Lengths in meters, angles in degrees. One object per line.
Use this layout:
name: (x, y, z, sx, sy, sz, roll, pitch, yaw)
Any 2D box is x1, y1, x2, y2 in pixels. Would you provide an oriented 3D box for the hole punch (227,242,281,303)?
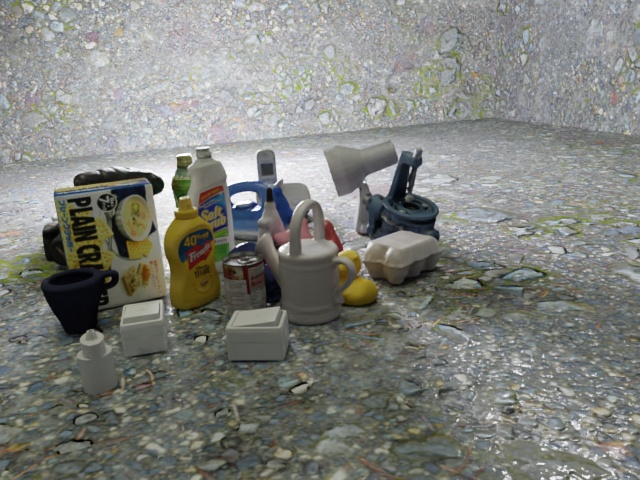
hole punch: (-0.107, 0.055, 1.033, 0.101, 0.091, 0.109, 3, 19, 18)

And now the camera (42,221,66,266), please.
camera: (-0.557, -0.002, 1.273, 0.143, 0.101, 0.137, -1, 18, 5)

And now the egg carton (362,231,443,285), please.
egg carton: (0.158, 0.030, 1.103, 0.151, 0.069, 0.107, -19, 23, -40)

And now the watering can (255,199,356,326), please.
watering can: (-0.026, 0.030, 0.928, 0.172, 0.194, 0.101, 0, 18, 8)

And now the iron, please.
iron: (-0.187, -0.084, 1.402, 0.257, 0.141, 0.119, 4, 19, 22)

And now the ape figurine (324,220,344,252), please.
ape figurine: (0.011, 0.004, 1.172, 0.076, 0.092, 0.077, -6, 18, -10)

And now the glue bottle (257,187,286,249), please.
glue bottle: (-0.095, -0.019, 1.128, 0.037, 0.173, 0.078, 8, 21, 31)

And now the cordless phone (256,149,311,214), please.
cordless phone: (-0.101, -0.152, 1.529, 0.148, 0.185, 0.094, -8, 18, -15)

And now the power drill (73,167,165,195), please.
power drill: (-0.431, -0.064, 1.267, 0.075, 0.208, 0.230, 6, 20, 25)

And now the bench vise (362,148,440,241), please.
bench vise: (0.164, -0.094, 1.244, 0.206, 0.220, 0.122, 9, 21, 32)

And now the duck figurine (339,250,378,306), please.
duck figurine: (0.054, 0.061, 0.995, 0.078, 0.086, 0.104, -18, 23, -39)

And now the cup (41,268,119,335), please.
cup: (-0.382, 0.100, 0.932, 0.118, 0.095, 0.091, -15, 21, -33)

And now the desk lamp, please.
desk lamp: (0.112, -0.129, 1.375, 0.203, 0.214, 0.118, -3, 18, -1)

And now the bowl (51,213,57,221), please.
bowl: (-0.576, -0.038, 1.432, 0.167, 0.075, 0.167, -3, 18, 1)

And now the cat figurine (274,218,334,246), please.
cat figurine: (-0.023, 0.019, 1.089, 0.127, 0.118, 0.067, 9, 21, 33)
